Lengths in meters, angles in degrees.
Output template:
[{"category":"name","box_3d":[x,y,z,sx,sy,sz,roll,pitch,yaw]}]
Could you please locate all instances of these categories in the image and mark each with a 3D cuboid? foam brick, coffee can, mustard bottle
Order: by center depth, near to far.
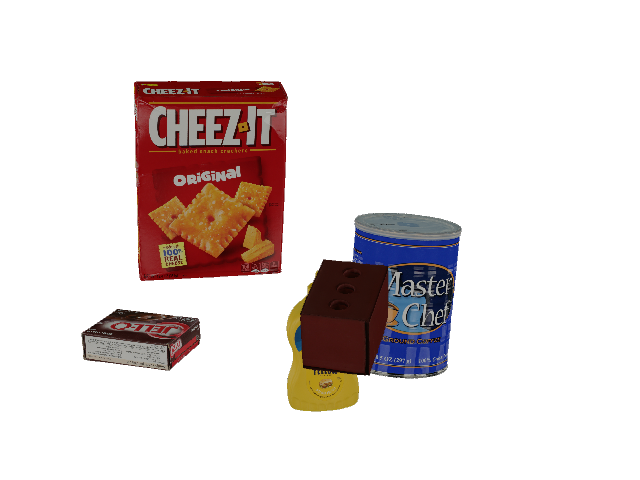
[{"category":"foam brick","box_3d":[0.019,0.057,0.803,0.053,0.051,0.078,5,32,12]},{"category":"coffee can","box_3d":[0.079,0.051,1.036,0.103,0.140,0.103,4,11,-1]},{"category":"mustard bottle","box_3d":[0.003,0.131,1.424,0.096,0.192,0.058,-2,18,-6]}]

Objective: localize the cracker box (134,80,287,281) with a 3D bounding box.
[{"category":"cracker box","box_3d":[-0.123,-0.065,1.185,0.164,0.214,0.072,-2,24,-11]}]

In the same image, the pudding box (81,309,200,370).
[{"category":"pudding box","box_3d":[-0.210,0.116,1.254,0.114,0.039,0.090,3,15,16]}]
